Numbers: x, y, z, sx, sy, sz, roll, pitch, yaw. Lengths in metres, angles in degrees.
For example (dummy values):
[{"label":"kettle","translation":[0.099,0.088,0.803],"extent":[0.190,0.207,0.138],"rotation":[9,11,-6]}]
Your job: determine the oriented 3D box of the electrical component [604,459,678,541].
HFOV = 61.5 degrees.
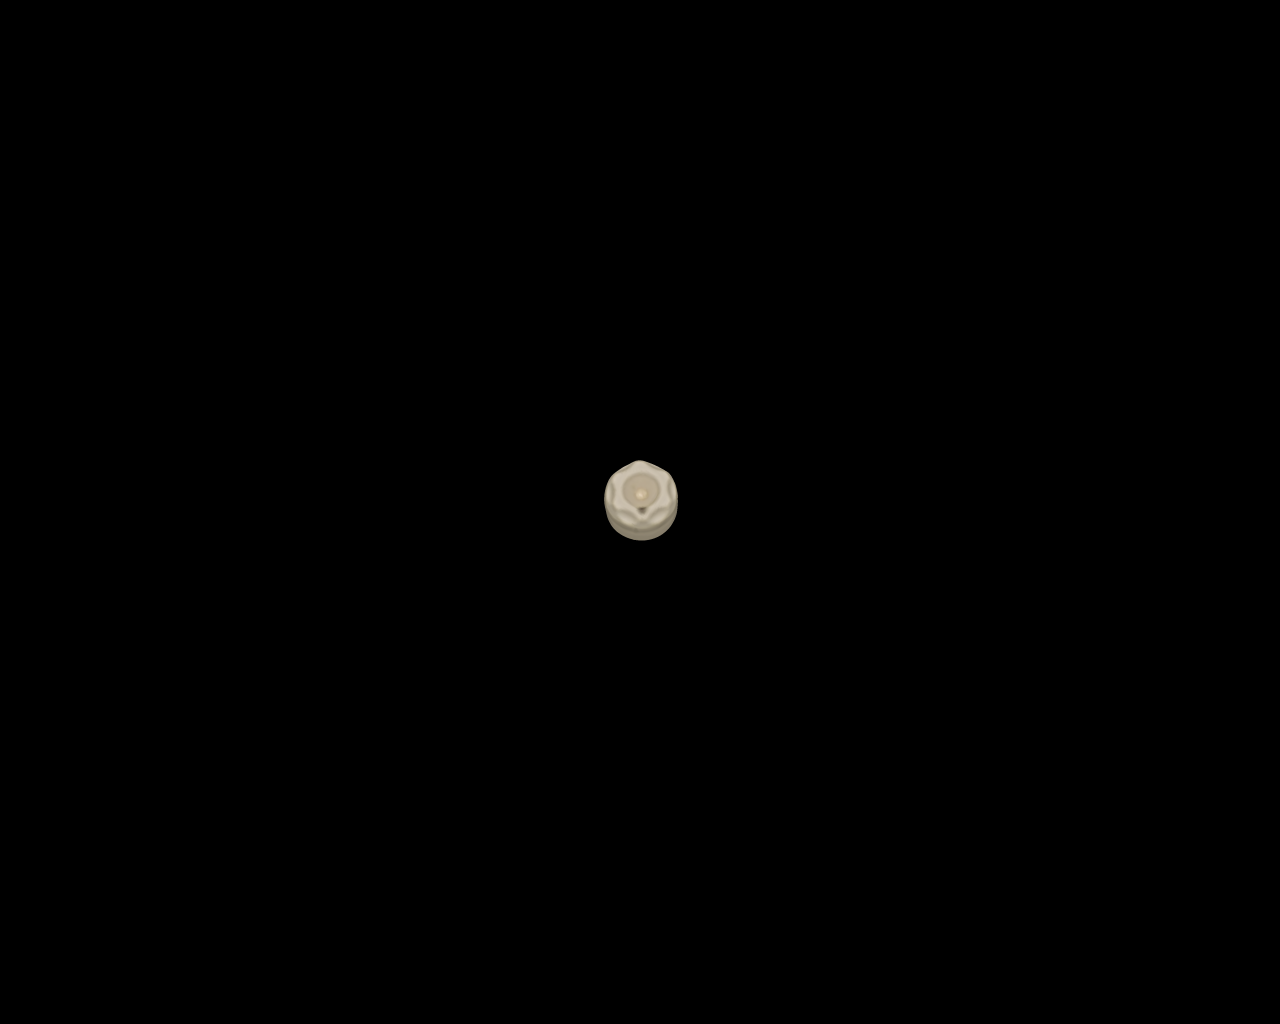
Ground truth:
[{"label":"electrical component","translation":[0.001,-0.003,0.650],"extent":[0.043,0.043,0.062],"rotation":[0,-21,0]}]
